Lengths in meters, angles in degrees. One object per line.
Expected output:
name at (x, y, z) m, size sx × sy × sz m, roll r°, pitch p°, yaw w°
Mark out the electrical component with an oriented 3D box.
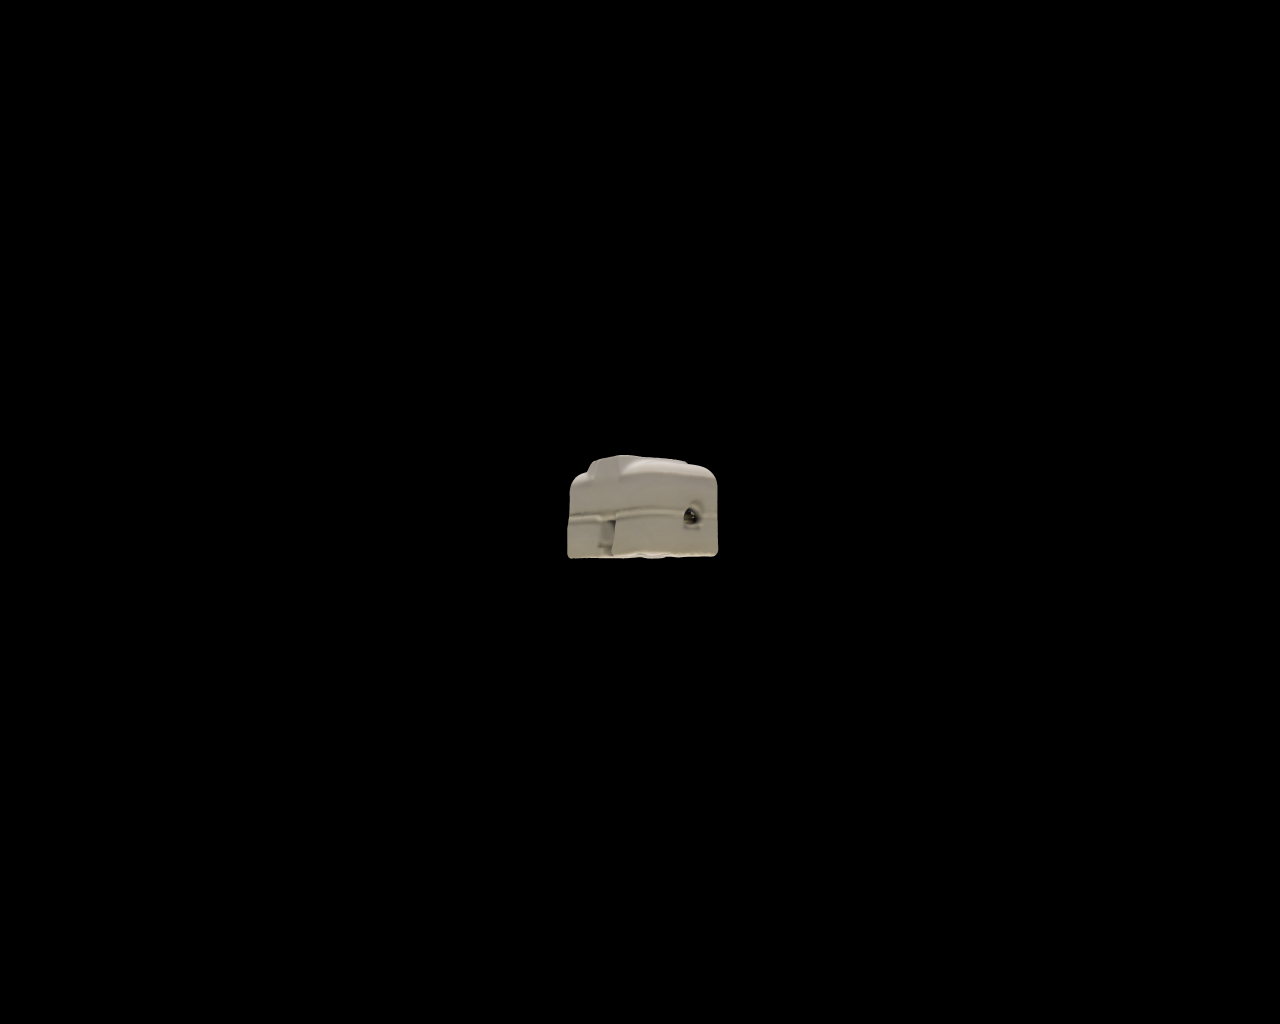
electrical component at (0.001, -0.003, 0.650) m, size 0.054 × 0.059 × 0.095 m, roll 4°, pitch -6°, yaw -39°
